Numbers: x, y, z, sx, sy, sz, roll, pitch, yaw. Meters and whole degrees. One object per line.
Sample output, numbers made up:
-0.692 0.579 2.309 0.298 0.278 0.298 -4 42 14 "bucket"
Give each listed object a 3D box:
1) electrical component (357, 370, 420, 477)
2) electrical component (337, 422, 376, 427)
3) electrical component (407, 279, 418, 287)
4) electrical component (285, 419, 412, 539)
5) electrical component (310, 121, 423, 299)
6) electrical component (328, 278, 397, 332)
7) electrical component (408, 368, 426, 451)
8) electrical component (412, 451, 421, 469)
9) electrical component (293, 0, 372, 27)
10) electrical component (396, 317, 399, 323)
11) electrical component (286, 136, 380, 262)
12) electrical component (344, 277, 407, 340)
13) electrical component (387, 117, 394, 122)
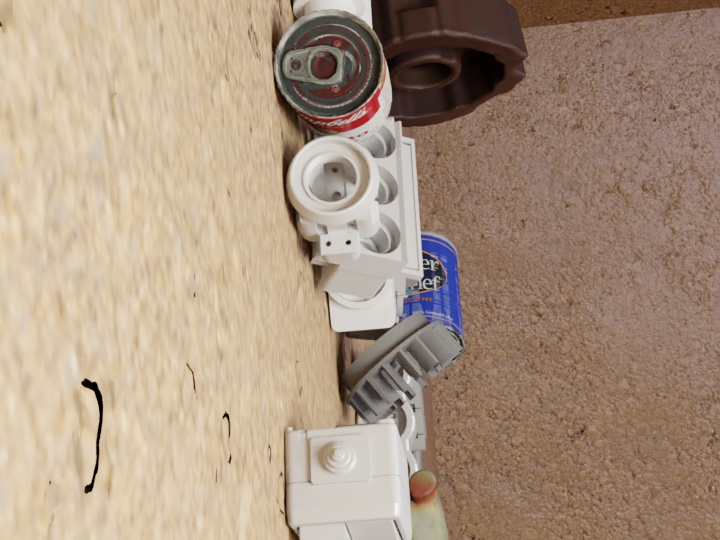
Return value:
0.026 0.143 0.979 0.073 0.052 0.138 69 17 -72 "electrical component"
0.007 0.155 0.825 0.064 0.042 0.081 -76 161 -86 "electrical component"
0.034 -0.014 1.209 0.096 0.061 0.061 102 -16 -80 "electrical component"
-0.006 0.124 0.599 0.096 0.062 0.061 75 11 -64 "electrical component"
0.000 -0.046 0.771 0.063 0.079 0.121 127 -32 -51 "electrical component"
0.000 0.000 0.840 0.055 0.050 0.089 -50 135 -85 "electrical component"
0.032 0.127 1.042 0.050 0.056 0.089 -70 154 -78 "electrical component"
0.039 0.208 1.091 0.083 0.047 0.075 -87 171 -56 "electrical component"
-0.022 -0.188 0.770 0.138 0.052 0.073 69 17 -70 "electrical component"
0.012 0.035 0.980 0.081 0.043 0.043 69 16 -72 "electrical component"
-0.016 -0.050 0.680 0.057 0.058 0.078 78 9 -74 "electrical component"
0.010 0.029 0.903 0.048 0.066 0.055 -1 95 -50 "electrical component"
-0.004 -0.107 0.833 0.048 0.062 0.048 -5 90 -85 "electrical component"
